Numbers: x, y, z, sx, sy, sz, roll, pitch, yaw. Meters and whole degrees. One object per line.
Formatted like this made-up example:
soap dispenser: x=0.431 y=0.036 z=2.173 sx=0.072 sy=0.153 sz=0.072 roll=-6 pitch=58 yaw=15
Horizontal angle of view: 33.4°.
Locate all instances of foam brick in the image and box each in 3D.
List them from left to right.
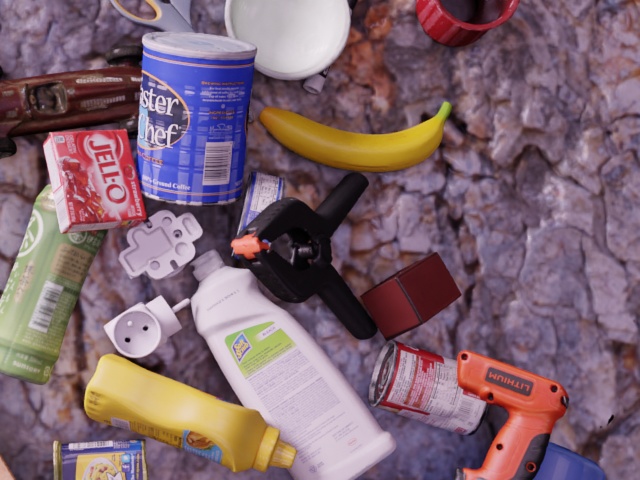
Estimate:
foam brick: x=0.088 y=0.053 z=1.024 sx=0.078 sy=0.053 sz=0.051 roll=-28 pitch=87 yaw=-50

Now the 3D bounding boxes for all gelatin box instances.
gelatin box: x=-0.201 y=-0.054 z=0.953 sx=0.073 sy=0.030 sz=0.089 roll=-6 pitch=76 yaw=-33

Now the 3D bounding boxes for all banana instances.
banana: x=0.039 y=-0.100 z=1.061 sx=0.197 sy=0.037 sz=0.069 roll=-2 pitch=65 yaw=-11

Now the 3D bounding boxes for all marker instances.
marker: x=0.014 y=-0.205 z=1.074 sx=0.020 sy=0.020 sz=0.121 roll=23 pitch=81 yaw=-6

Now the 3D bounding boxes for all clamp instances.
clamp: x=-0.006 y=0.001 z=0.983 sx=0.036 sy=0.209 sz=0.164 roll=-8 pitch=76 yaw=32

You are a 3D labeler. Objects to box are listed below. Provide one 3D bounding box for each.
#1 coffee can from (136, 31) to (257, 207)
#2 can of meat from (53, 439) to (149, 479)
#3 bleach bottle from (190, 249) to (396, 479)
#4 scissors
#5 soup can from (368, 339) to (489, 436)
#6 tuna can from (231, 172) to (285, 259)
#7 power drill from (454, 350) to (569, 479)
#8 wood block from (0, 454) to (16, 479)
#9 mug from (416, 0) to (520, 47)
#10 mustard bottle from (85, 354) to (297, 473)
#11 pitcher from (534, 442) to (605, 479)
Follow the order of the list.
coffee can: x=-0.115 y=-0.112 z=0.976 sx=0.102 sy=0.103 sz=0.140 roll=4 pitch=108 yaw=-9
can of meat: x=-0.199 y=0.233 z=0.973 sx=0.084 sy=0.057 sz=0.102 roll=-2 pitch=85 yaw=-12
bleach bottle: x=-0.037 y=0.116 z=1.010 sx=0.102 sy=0.068 sz=0.251 roll=-33 pitch=88 yaw=-10
scissors: x=-0.120 y=-0.213 z=1.055 sx=0.201 sy=0.016 sz=0.096 roll=37 pitch=79 yaw=-4
soup can: x=0.106 y=0.143 z=1.027 sx=0.102 sy=0.068 sz=0.068 roll=18 pitch=81 yaw=-8
tuna can: x=-0.059 y=-0.021 z=1.009 sx=0.033 sy=0.086 sz=0.086 roll=13 pitch=82 yaw=-6
power drill: x=0.130 y=0.198 z=0.949 sx=0.184 sy=0.057 sz=0.187 roll=18 pitch=80 yaw=15
wood block: x=-0.306 y=0.227 z=0.912 sx=0.090 sy=0.090 sz=0.206 roll=-30 pitch=79 yaw=-27
mug: x=0.152 y=-0.252 z=1.070 sx=0.093 sy=0.081 sz=0.117 roll=39 pitch=79 yaw=-3
mustard bottle: x=-0.112 y=0.164 z=0.960 sx=0.191 sy=0.096 sz=0.058 roll=21 pitch=64 yaw=3
pitcher: x=0.187 y=0.314 z=0.999 sx=0.145 sy=0.149 sz=0.243 roll=18 pitch=77 yaw=20
